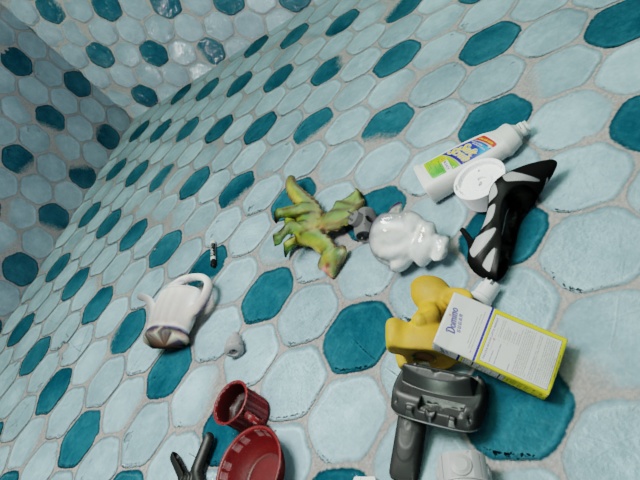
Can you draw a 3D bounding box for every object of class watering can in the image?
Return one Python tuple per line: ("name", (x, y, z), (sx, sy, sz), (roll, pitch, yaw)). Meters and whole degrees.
("watering can", (-0.441, 0.209, 1.476), (0.345, 0.102, 0.230), (-18, 44, 33))

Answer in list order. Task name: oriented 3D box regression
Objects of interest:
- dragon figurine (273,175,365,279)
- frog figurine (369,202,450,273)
("dragon figurine", (0.004, -0.067, 1.340), (0.242, 0.119, 0.421), (-12, 46, 14))
("frog figurine", (0.178, 0.008, 1.049), (0.162, 0.123, 0.135), (42, 121, 47))
